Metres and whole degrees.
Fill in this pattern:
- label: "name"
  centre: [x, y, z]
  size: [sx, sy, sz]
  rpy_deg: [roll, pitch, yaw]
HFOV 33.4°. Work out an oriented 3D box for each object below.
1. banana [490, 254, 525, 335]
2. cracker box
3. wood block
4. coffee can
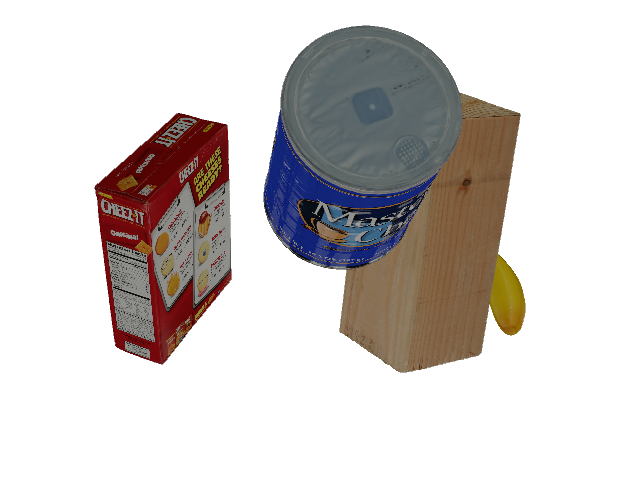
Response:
- label: "banana"
  centre: [0.161, 0.035, 1.111]
  size: [0.069, 0.037, 0.198]
  rpy_deg: [-35, 39, -13]
- label: "cracker box"
  centre: [-0.162, -0.003, 1.138]
  size: [0.072, 0.214, 0.164]
  rpy_deg: [16, 39, 18]
- label: "wood block"
  centre: [0.086, -0.010, 0.862]
  size: [0.090, 0.206, 0.090]
  rpy_deg: [-8, 24, -34]
- label: "coffee can"
  centre: [0.021, -0.052, 0.657]
  size: [0.102, 0.103, 0.140]
  rpy_deg: [0, -20, -7]
